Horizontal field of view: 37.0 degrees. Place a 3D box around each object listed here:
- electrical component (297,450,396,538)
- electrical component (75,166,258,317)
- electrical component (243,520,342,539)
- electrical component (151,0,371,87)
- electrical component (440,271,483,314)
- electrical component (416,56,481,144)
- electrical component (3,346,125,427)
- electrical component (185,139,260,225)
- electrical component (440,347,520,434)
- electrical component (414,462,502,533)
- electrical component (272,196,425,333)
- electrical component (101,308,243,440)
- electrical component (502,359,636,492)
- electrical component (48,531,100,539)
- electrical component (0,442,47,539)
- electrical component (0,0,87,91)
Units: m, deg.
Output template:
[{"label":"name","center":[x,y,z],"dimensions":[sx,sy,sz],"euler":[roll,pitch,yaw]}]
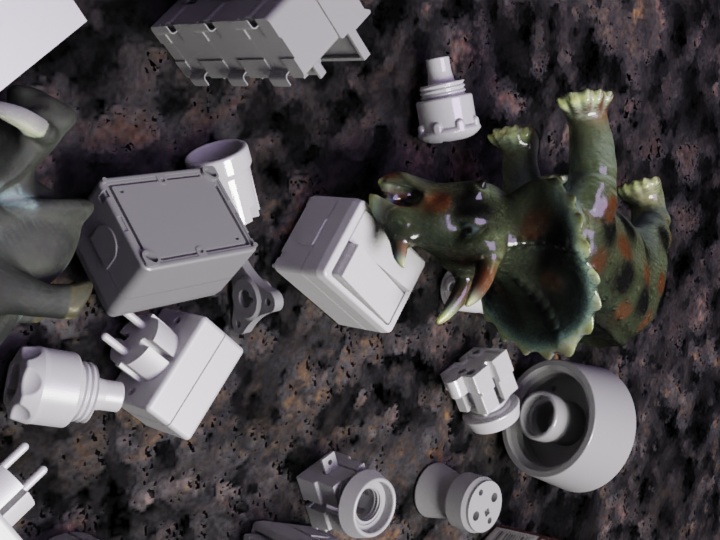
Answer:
[{"label":"electrical component","center":[-0.008,0.161,0.761],"dimensions":[0.048,0.055,0.066],"euler":[-32,116,-37]},{"label":"electrical component","center":[-0.111,-0.016,0.626],"dimensions":[0.096,0.061,0.061],"euler":[-13,66,-45]},{"label":"electrical component","center":[-0.049,0.223,0.723],"dimensions":[0.061,0.062,0.096],"euler":[17,84,-35]},{"label":"electrical component","center":[-0.063,-0.144,0.623],"dimensions":[0.063,0.121,0.078],"euler":[-52,127,-23]},{"label":"electrical component","center":[0.096,0.017,0.854],"dimensions":[0.065,0.044,0.044],"euler":[8,90,-39]},{"label":"electrical component","center":[0.063,-0.127,0.800],"dimensions":[0.048,0.048,0.062],"euler":[-18,101,-41]},{"label":"electrical component","center":[-0.164,0.067,0.603],"dimensions":[0.062,0.043,0.043],"euler":[14,86,-32]},{"label":"electrical component","center":[-0.084,-0.053,0.672],"dimensions":[0.040,0.040,0.046],"euler":[-34,123,-36]},{"label":"electrical component","center":[0.100,0.098,0.865],"dimensions":[0.066,0.048,0.055],"euler":[-34,110,-36]},{"label":"electrical component","center":[0.077,0.179,0.846],"dimensions":[0.045,0.055,0.045],"euler":[-7,100,-43]},{"label":"electrical component","center":[0.000,0.000,0.744],"dimensions":[0.096,0.061,0.061],"euler":[43,66,-38]},{"label":"electrical component","center":[-0.122,0.051,0.643],"dimensions":[0.076,0.047,0.065],"euler":[47,64,-37]},{"label":"electrical component","center":[0.166,0.126,0.892],"dimensions":[0.060,0.108,0.108],"euler":[20,81,-37]},{"label":"electrical component","center":[-0.160,0.195,0.624],"dimensions":[0.080,0.051,0.080],"euler":[-7,100,-43]},{"label":"electrical component","center":[-0.202,0.127,0.577],"dimensions":[0.076,0.047,0.065],"euler":[-46,124,-30]},{"label":"electrical component","center":[-0.232,-0.164,0.501],"dimensions":[0.105,0.060,0.186],"euler":[-49,126,-28]}]
